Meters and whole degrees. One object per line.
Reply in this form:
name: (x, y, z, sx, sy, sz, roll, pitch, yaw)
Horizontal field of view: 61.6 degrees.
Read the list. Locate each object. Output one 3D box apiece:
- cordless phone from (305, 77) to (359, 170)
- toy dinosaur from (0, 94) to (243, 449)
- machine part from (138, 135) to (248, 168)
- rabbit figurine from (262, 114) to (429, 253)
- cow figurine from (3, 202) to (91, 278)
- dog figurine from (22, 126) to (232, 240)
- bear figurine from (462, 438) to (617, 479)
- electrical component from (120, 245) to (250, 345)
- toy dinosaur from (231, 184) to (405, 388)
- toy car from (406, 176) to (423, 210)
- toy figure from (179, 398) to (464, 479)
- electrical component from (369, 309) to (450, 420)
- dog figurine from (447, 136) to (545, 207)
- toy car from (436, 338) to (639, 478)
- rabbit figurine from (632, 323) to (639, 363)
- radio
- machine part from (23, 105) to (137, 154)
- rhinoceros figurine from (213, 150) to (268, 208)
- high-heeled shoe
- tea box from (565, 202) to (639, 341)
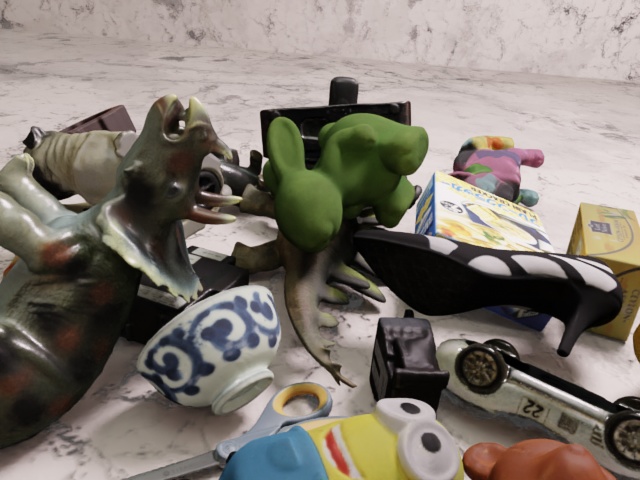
cordless phone: (-0.004, -0.187, 0.919, 0.147, 0.184, 0.089, 6, 27, 2)
toy dinosaur: (-0.218, 0.065, 0.403, 0.192, 0.405, 0.131, 35, -14, -13)
machine part: (-0.222, -0.123, 0.873, 0.243, 0.079, 0.079, 9, 26, 11)
rabbit figurine: (0.010, -0.065, 0.557, 0.159, 0.121, 0.170, 36, 54, 14)
cow figurine: (-0.263, -0.012, 0.643, 0.195, 0.085, 0.127, -4, 34, -16)
dog figurine: (-0.215, -0.073, 0.599, 0.191, 0.121, 0.172, 20, -1, 40)
bear figurine: (0.144, 0.171, 0.291, 0.120, 0.131, 0.196, 12, 33, 8)
electrical component: (-0.138, 0.056, 0.547, 0.115, 0.058, 0.134, 17, 27, 19)
toy dinosaur: (-0.001, -0.002, 0.642, 0.199, 0.104, 0.471, 11, 31, 4)
toy car: (0.102, -0.094, 0.821, 0.089, 0.053, 0.202, 32, 8, -3)
toy figure: (0.006, 0.157, 0.345, 0.180, 0.089, 0.082, -14, 60, -15)
electrical component: (0.072, 0.104, 0.468, 0.048, 0.074, 0.119, 2, 30, -7)
dog figurine: (0.251, -0.094, 0.868, 0.219, 0.108, 0.192, -18, 35, -34)
toy car: (0.191, 0.133, 0.439, 0.202, 0.056, 0.073, 22, 6, 29)
rabbit figurine: (0.332, 0.123, 0.408, 0.162, 0.122, 0.173, 25, 40, -42)
radio: (0.024, -0.164, 0.820, 0.230, 0.073, 0.131, -4, 6, 4)
machine part: (-0.389, -0.161, 0.878, 0.179, 0.056, 0.179, -20, 25, 10)
rhinoceros figurine: (-0.163, -0.086, 0.779, 0.190, 0.112, 0.073, 3, 52, -32)
high-heeled shoe: (0.167, 0.020, 0.527, 0.249, 0.086, 0.145, 30, 46, 16)
tea box: (0.335, 0.030, 0.638, 0.068, 0.098, 0.169, 14, 29, 19)
